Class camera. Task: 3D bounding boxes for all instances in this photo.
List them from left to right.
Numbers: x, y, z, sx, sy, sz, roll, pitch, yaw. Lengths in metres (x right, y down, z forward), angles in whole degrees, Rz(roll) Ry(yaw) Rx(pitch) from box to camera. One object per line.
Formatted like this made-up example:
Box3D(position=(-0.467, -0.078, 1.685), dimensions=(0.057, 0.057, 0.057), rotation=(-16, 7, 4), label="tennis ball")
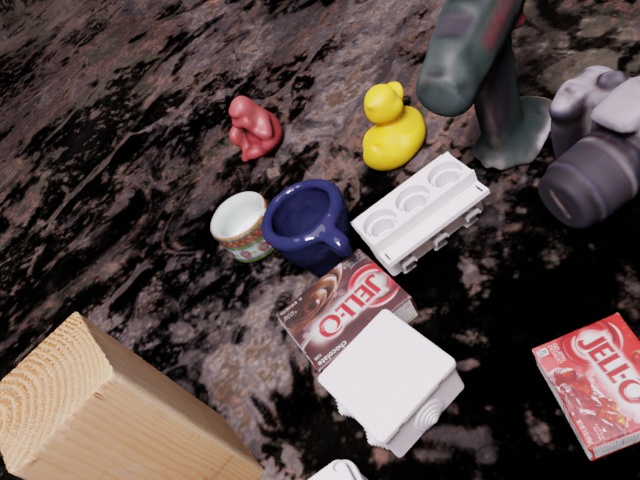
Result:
Box3D(position=(0.256, -0.087, 0.521), dimensions=(0.137, 0.101, 0.142), rotation=(-38, 43, -4), label="camera")

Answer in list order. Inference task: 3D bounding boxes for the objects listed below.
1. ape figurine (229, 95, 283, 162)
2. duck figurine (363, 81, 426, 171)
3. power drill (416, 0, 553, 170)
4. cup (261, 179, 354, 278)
Box3D(position=(-0.097, -0.164, 0.810), dimensions=(0.076, 0.092, 0.077), rotation=(-46, 44, -12), label="ape figurine")
Box3D(position=(0.079, -0.143, 0.690), dimensions=(0.077, 0.086, 0.105), rotation=(8, 57, 36), label="duck figurine")
Box3D(position=(0.180, -0.186, 0.576), dimensions=(0.075, 0.209, 0.230), rotation=(14, 61, 39), label="power drill")
Box3D(position=(0.006, 0.002, 0.599), dimensions=(0.092, 0.095, 0.117), rotation=(-44, 44, -10), label="cup")
